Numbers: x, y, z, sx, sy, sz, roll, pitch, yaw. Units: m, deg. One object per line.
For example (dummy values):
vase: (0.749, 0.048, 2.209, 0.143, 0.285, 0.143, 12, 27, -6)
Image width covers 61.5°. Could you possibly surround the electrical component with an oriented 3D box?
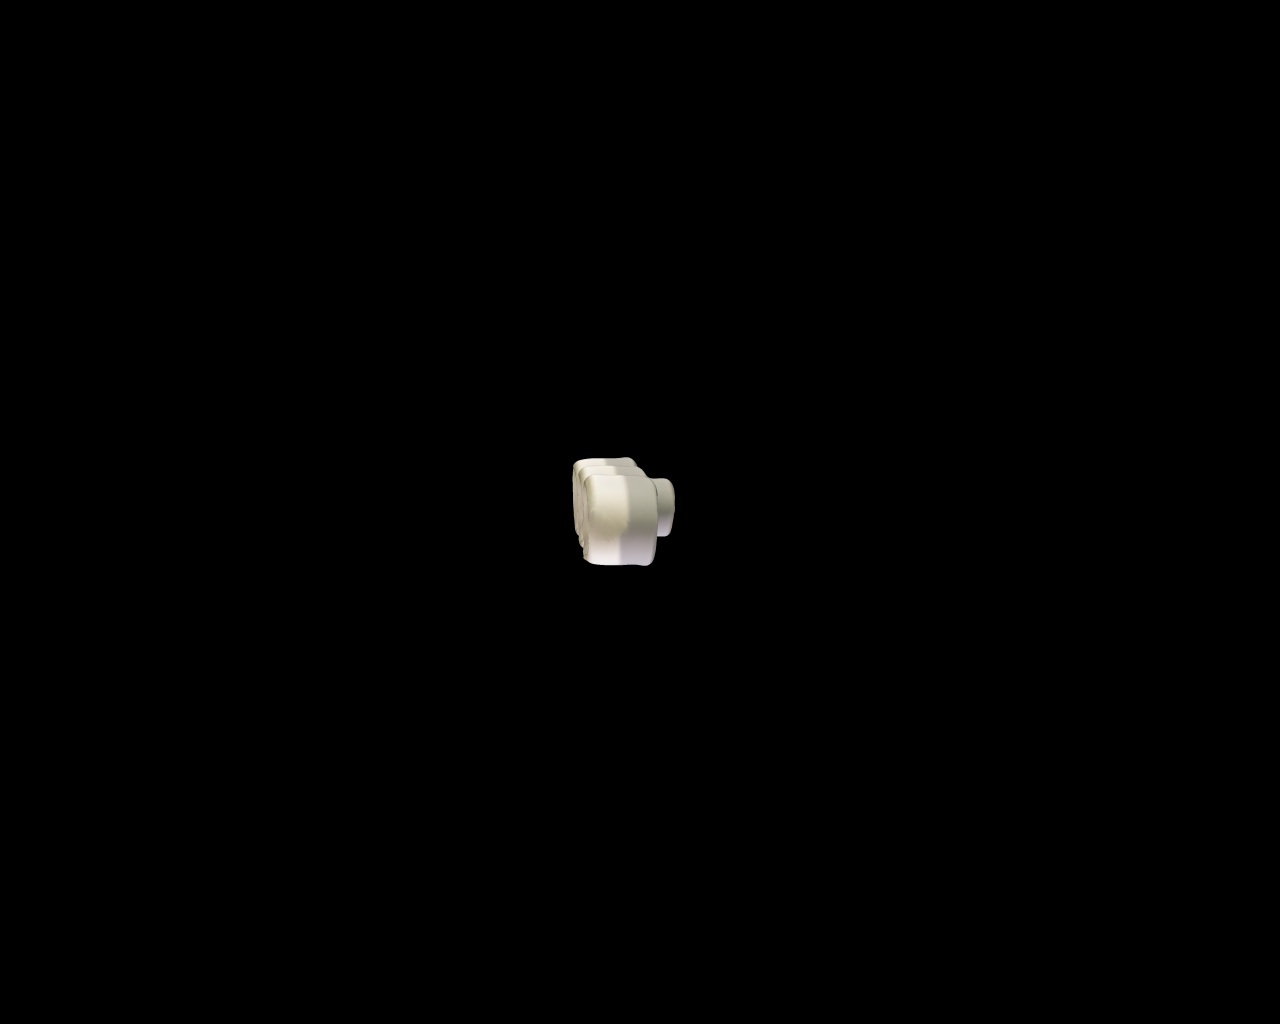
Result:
electrical component: (0.001, -0.003, 0.650, 0.074, 0.052, 0.138, -1, 9, -7)
